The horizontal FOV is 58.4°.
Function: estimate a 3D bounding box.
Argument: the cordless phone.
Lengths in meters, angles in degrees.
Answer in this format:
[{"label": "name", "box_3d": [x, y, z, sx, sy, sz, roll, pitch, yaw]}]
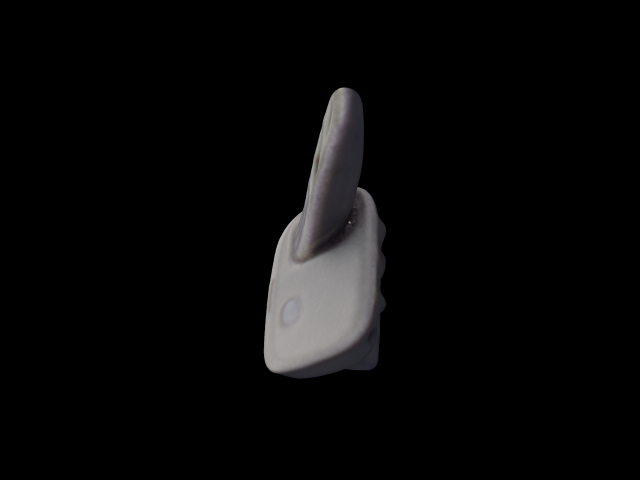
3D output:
[{"label": "cordless phone", "box_3d": [0.004, 0.001, 0.400, 0.094, 0.185, 0.147, 0, 53, 0]}]
